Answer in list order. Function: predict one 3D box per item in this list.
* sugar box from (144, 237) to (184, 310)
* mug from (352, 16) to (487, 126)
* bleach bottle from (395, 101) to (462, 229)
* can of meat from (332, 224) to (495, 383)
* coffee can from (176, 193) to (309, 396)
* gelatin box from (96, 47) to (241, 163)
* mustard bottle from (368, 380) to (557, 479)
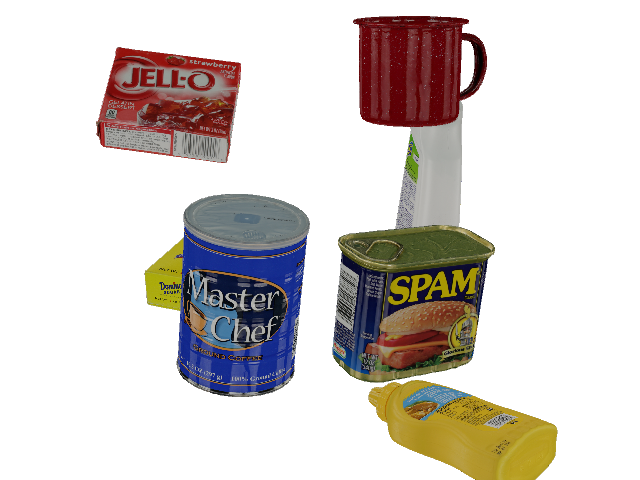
[{"bbox_3d":[-0.103,0.018,1.131,0.093,0.048,0.176,9,30,18],"label":"sugar box"},{"bbox_3d":[0.083,-0.139,0.869,0.117,0.081,0.093,-8,17,-25],"label":"mug"},{"bbox_3d":[0.127,-0.065,1.211,0.068,0.251,0.102,-2,24,-13],"label":"bleach bottle"},{"bbox_3d":[0.059,0.041,0.702,0.101,0.084,0.058,-6,23,-28],"label":"can of meat"},{"bbox_3d":[-0.066,0.044,0.892,0.103,0.140,0.103,5,23,-2],"label":"coffee can"},{"bbox_3d":[-0.103,-0.094,0.731,0.089,0.073,0.030,8,-38,-4],"label":"gelatin box"},{"bbox_3d":[0.122,0.177,1.025,0.192,0.058,0.096,16,24,42],"label":"mustard bottle"}]
